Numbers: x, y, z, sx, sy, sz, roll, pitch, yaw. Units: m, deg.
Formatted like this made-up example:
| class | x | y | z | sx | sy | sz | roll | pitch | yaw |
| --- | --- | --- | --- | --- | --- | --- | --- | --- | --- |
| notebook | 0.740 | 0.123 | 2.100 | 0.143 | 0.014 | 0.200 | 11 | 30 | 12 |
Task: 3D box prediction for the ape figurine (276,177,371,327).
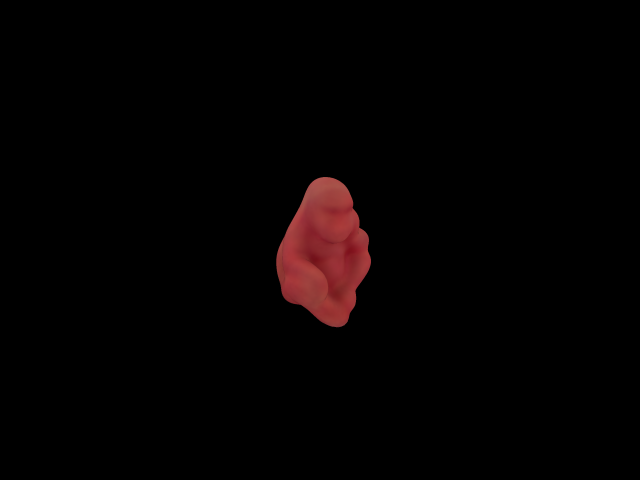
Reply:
| class | x | y | z | sx | sy | sz | roll | pitch | yaw |
| --- | --- | --- | --- | --- | --- | --- | --- | --- | --- |
| ape figurine | 0.004 | 0.001 | 0.400 | 0.078 | 0.092 | 0.075 | -19 | 34 | -31 |
